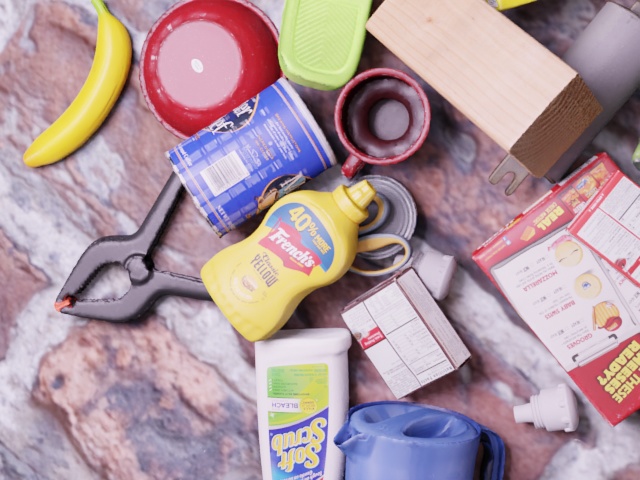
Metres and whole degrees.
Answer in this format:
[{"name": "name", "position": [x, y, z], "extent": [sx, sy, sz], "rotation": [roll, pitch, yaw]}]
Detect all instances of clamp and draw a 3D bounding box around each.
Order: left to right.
[{"name": "clamp", "position": [-0.189, 0.018, 1.135], "extent": [0.210, 0.036, 0.164], "rotation": [-18, 90, 6]}]

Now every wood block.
[{"name": "wood block", "position": [0.150, -0.162, 0.997], "extent": [0.090, 0.090, 0.206], "rotation": [-49, 59, 9]}]

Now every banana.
[{"name": "banana", "position": [-0.249, -0.155, 1.135], "extent": [0.070, 0.037, 0.198], "rotation": [30, 97, 24]}]

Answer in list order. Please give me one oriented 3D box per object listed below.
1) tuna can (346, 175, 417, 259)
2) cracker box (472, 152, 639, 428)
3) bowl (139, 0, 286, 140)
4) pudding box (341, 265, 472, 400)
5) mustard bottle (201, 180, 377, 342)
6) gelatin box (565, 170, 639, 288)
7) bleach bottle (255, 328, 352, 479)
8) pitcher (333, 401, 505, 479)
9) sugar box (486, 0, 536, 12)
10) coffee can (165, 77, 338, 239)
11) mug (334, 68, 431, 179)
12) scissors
[{"name": "tuna can", "position": [0.057, -0.024, 1.093], "extent": [0.086, 0.033, 0.086], "rotation": [1, 94, 9]}, {"name": "cracker box", "position": [0.278, 0.046, 1.045], "extent": [0.164, 0.072, 0.214], "rotation": [-40, 88, 9]}, {"name": "bowl", "position": [-0.117, -0.178, 1.100], "extent": [0.162, 0.055, 0.162], "rotation": [1, 94, 10]}, {"name": "pudding box", "position": [0.086, 0.095, 1.077], "extent": [0.090, 0.039, 0.113], "rotation": [-35, 90, 40]}, {"name": "mustard bottle", "position": [-0.021, 0.008, 1.047], "extent": [0.192, 0.058, 0.096], "rotation": [-40, 77, 15]}, {"name": "gelatin box", "position": [0.285, -0.010, 0.987], "extent": [0.089, 0.030, 0.073], "rotation": [38, 95, 3]}, {"name": "bleach bottle", "position": [-0.011, 0.221, 1.109], "extent": [0.103, 0.068, 0.251], "rotation": [-3, 96, 11]}, {"name": "pitcher", "position": [0.093, 0.291, 1.072], "extent": [0.149, 0.144, 0.243], "rotation": [8, 99, 20]}, {"name": "sugar box", "position": [0.236, -0.284, 1.013], "extent": [0.176, 0.048, 0.093], "rotation": [-17, 101, -4]}, {"name": "coffee can", "position": [-0.068, -0.081, 1.062], "extent": [0.140, 0.103, 0.103], "rotation": [-33, 89, -2]}, {"name": "mug", "position": [0.060, -0.111, 1.062], "extent": [0.093, 0.081, 0.117], "rotation": [32, 98, 6]}, {"name": "scissors", "position": [-0.007, 0.001, 1.082], "extent": [0.202, 0.016, 0.096], "rotation": [-3, 94, 14]}]
